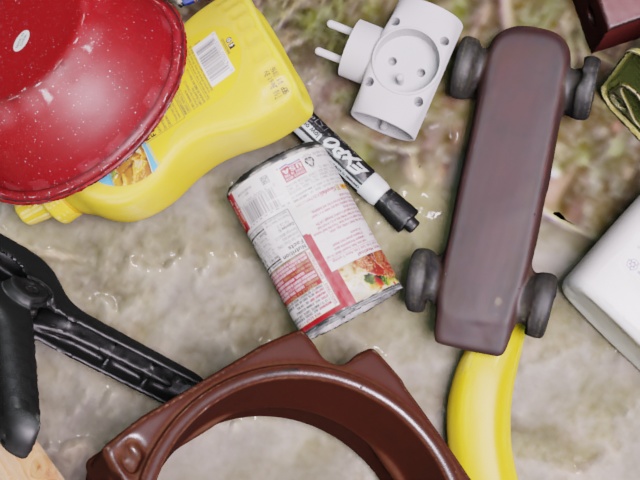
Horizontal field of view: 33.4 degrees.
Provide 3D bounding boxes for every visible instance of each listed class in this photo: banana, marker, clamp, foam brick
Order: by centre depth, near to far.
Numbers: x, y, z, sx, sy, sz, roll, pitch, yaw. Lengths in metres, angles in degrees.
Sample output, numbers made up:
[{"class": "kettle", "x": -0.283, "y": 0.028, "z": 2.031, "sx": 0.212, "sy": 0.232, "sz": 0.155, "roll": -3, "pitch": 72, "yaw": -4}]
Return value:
[{"class": "clamp", "x": -0.177, "y": 0.045, "z": 0.618, "sx": 0.210, "sy": 0.164, "sz": 0.036, "roll": 38, "pitch": 106, "yaw": 16}, {"class": "banana", "x": 0.111, "y": 0.134, "z": 0.632, "sx": 0.069, "sy": 0.037, "sz": 0.198, "roll": -4, "pitch": 84, "yaw": 6}, {"class": "foam brick", "x": 0.181, "y": -0.164, "z": 0.648, "sx": 0.051, "sy": 0.053, "sz": 0.078, "roll": -18, "pitch": 83, "yaw": 2}, {"class": "marker", "x": 0.016, "y": -0.049, "z": 0.667, "sx": 0.121, "sy": 0.020, "sz": 0.020, "roll": 44, "pitch": 89, "yaw": 7}]

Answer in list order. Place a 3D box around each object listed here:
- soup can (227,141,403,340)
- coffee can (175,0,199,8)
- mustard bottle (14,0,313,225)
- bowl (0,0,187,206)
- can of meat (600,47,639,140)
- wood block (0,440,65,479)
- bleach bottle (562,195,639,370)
[{"class": "soup can", "x": -0.004, "y": 0.001, "z": 0.639, "sx": 0.068, "sy": 0.068, "sz": 0.102, "roll": -29, "pitch": 82, "yaw": 1}, {"class": "coffee can", "x": -0.039, "y": -0.214, "z": 0.645, "sx": 0.140, "sy": 0.103, "sz": 0.103, "roll": -21, "pitch": 83, "yaw": 2}, {"class": "mustard bottle", "x": -0.105, "y": -0.066, "z": 0.651, "sx": 0.192, "sy": 0.058, "sz": 0.096, "roll": -31, "pitch": 63, "yaw": 8}, {"class": "bowl", "x": -0.161, "y": -0.102, "z": 0.629, "sx": 0.162, "sy": 0.055, "sz": 0.162, "roll": -14, "pitch": 56, "yaw": 21}, {"class": "can of meat", "x": 0.219, "y": -0.104, "z": 0.616, "sx": 0.084, "sy": 0.102, "sz": 0.057, "roll": -41, "pitch": 82, "yaw": -3}, {"class": "wood block", "x": -0.244, "y": 0.104, "z": 0.604, "sx": 0.206, "sy": 0.090, "sz": 0.090, "roll": 49, "pitch": 122, "yaw": 18}, {"class": "bleach bottle", "x": 0.263, "y": -0.030, "z": 0.625, "sx": 0.251, "sy": 0.068, "sz": 0.102, "roll": -45, "pitch": 87, "yaw": -4}]
